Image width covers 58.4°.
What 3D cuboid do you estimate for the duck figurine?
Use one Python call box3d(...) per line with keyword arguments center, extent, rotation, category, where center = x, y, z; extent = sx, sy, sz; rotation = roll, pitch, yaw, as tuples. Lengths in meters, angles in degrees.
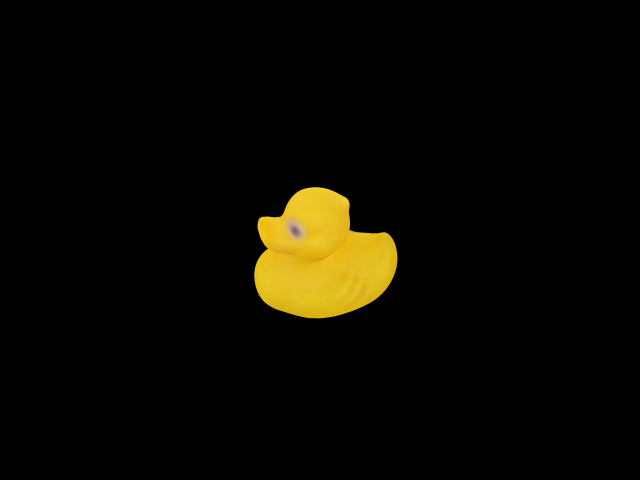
box3d(center=(0.004, 0.001, 0.400), extent=(0.104, 0.086, 0.077), rotation=(-4, 46, -4), category="duck figurine")
